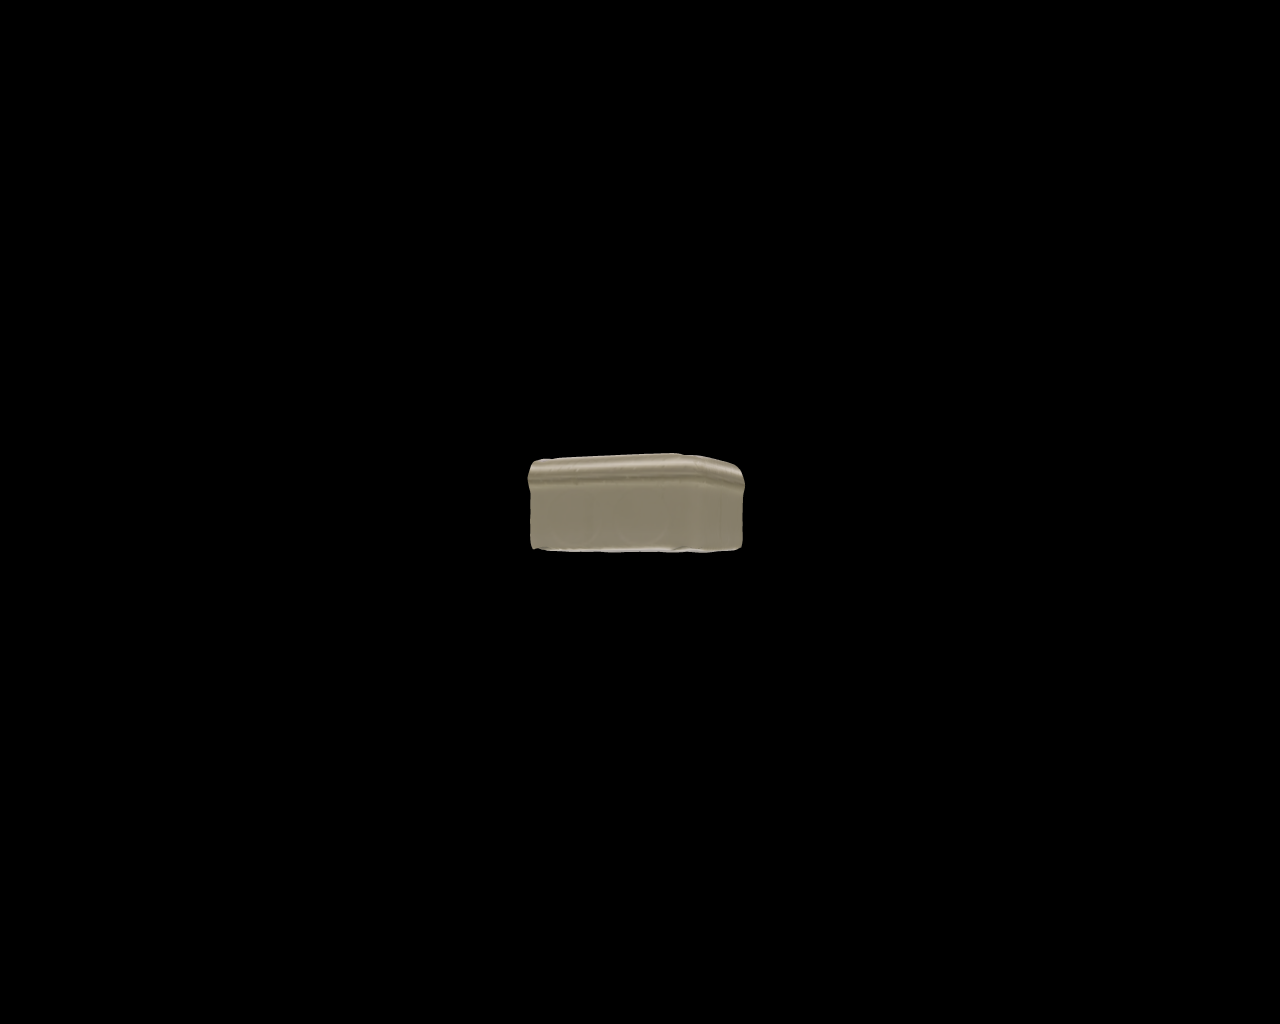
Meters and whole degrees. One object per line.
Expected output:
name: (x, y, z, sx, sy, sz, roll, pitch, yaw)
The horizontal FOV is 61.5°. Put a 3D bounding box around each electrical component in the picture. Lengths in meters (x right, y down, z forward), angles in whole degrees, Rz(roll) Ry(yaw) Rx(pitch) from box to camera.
electrical component: (0.001, -0.003, 0.650, 0.109, 0.056, 0.109, -1, -2, 20)
